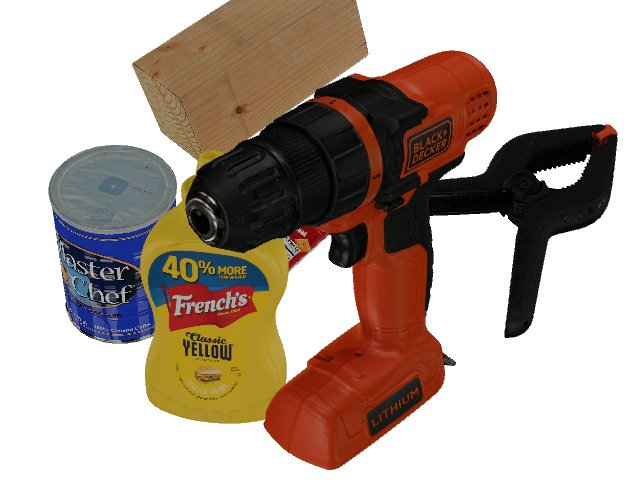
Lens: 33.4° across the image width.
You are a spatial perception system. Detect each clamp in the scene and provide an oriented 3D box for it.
[{"bbox_3d":[0.154,-0.022,0.790,0.209,0.036,0.165,-27,54,-21],"label":"clamp"}]

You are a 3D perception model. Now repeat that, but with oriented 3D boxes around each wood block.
[{"bbox_3d":[-0.064,-0.177,1.041,0.206,0.091,0.090,-37,48,-17],"label":"wood block"}]

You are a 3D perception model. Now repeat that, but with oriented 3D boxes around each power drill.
[{"bbox_3d":[0.012,0.016,0.507,0.057,0.188,0.184,29,41,34],"label":"power drill"}]

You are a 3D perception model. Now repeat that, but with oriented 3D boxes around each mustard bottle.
[{"bbox_3d":[-0.069,0.030,0.705,0.096,0.192,0.058,6,30,7],"label":"mustard bottle"}]

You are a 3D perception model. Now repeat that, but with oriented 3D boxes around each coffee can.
[{"bbox_3d":[-0.172,0.004,0.911,0.103,0.140,0.103,3,45,-3],"label":"coffee can"}]

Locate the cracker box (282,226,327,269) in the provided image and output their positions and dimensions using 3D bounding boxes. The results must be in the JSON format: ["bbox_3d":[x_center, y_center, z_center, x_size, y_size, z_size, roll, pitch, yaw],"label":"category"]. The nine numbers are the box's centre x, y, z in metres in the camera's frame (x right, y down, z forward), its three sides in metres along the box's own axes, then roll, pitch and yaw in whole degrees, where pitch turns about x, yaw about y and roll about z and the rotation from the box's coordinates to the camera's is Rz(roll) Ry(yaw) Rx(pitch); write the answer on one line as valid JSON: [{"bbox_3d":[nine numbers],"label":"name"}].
[{"bbox_3d":[-0.038,-0.011,1.253,0.214,0.072,0.164,-42,1,29],"label":"cracker box"}]
